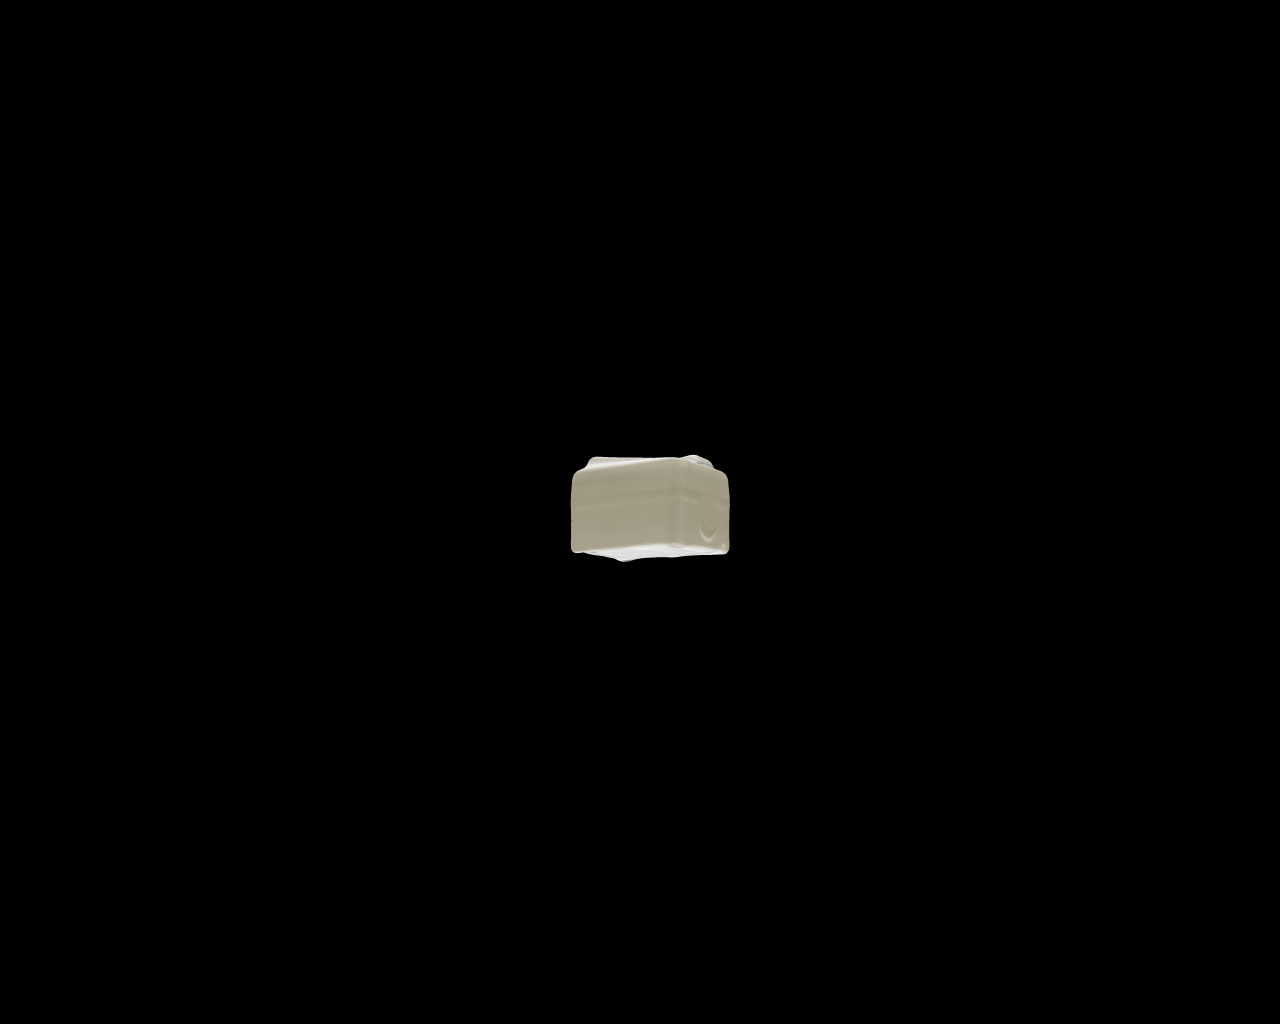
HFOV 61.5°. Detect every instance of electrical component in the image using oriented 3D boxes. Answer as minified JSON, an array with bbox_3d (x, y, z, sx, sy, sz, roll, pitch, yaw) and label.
[{"bbox_3d":[0.001,-0.003,0.650,0.096,0.061,0.062,-5,-10,32],"label":"electrical component"}]
